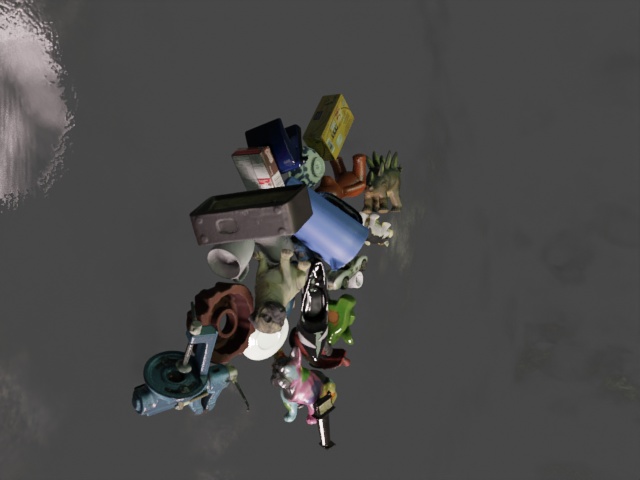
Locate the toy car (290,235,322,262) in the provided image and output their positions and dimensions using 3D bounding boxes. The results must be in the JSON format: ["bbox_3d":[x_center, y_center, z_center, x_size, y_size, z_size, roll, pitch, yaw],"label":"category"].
[{"bbox_3d":[-0.003,-0.004,1.439,0.162,0.103,0.109,-52,131,-44],"label":"toy car"}]

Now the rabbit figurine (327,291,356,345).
[{"bbox_3d":[0.061,0.221,1.535,0.170,0.121,0.159,1,84,-71],"label":"rabbit figurine"}]

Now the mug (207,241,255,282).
[{"bbox_3d":[-0.183,0.032,1.190,0.109,0.081,0.107,64,34,-28],"label":"mug"}]

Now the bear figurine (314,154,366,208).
[{"bbox_3d":[0.042,-0.159,1.491,0.196,0.120,0.131,-23,107,-48],"label":"bear figurine"}]

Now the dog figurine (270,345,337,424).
[{"bbox_3d":[-0.049,0.351,1.385,0.191,0.109,0.219,-36,118,-49],"label":"dog figurine"}]

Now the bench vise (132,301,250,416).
[{"bbox_3d":[-0.240,0.246,1.032,0.223,0.129,0.240,1,124,-32],"label":"bench vise"}]

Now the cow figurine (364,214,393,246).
[{"bbox_3d":[0.184,-0.019,1.747,0.167,0.068,0.098,30,72,-49],"label":"cow figurine"}]

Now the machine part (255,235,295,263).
[{"bbox_3d":[-0.131,-0.023,1.265,0.243,0.079,0.079,55,48,-41],"label":"machine part"}]

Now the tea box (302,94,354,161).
[{"bbox_3d":[0.025,-0.312,1.495,0.098,0.068,0.169,56,46,-43],"label":"tea box"}]

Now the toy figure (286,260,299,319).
[{"bbox_3d":[-0.088,0.123,1.358,0.064,0.058,0.154,51,46,-52],"label":"toy figure"}]

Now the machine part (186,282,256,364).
[{"bbox_3d":[-0.214,0.179,1.172,0.179,0.056,0.179,-7,98,-55],"label":"machine part"}]

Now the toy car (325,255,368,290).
[{"bbox_3d":[0.071,0.090,1.577,0.202,0.074,0.056,-39,124,-49],"label":"toy car"}]

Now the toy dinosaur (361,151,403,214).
[{"bbox_3d":[0.212,-0.186,1.728,0.471,0.105,0.198,-19,110,-72],"label":"toy dinosaur"}]

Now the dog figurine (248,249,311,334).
[{"bbox_3d":[-0.094,0.135,1.240,0.172,0.121,0.190,33,53,-50],"label":"dog figurine"}]

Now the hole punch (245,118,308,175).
[{"bbox_3d":[-0.107,-0.214,1.253,0.092,0.142,0.115,14,66,-58],"label":"hole punch"}]

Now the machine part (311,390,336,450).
[{"bbox_3d":[0.012,0.457,1.349,0.084,0.039,0.138,-26,112,-57],"label":"machine part"}]

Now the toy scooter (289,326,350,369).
[{"bbox_3d":[0.006,0.295,1.435,0.183,0.135,0.075,58,48,-38],"label":"toy scooter"}]

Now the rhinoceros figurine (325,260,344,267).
[{"bbox_3d":[0.065,0.002,1.567,0.190,0.073,0.112,-57,157,-49],"label":"rhinoceros figurine"}]

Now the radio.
[{"bbox_3d":[-0.141,-0.052,1.094,0.131,0.230,0.073,-57,136,-63],"label":"radio"}]

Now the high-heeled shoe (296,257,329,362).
[{"bbox_3d":[-0.007,0.169,1.326,0.086,0.145,0.248,-4,74,-18],"label":"high-heeled shoe"}]
